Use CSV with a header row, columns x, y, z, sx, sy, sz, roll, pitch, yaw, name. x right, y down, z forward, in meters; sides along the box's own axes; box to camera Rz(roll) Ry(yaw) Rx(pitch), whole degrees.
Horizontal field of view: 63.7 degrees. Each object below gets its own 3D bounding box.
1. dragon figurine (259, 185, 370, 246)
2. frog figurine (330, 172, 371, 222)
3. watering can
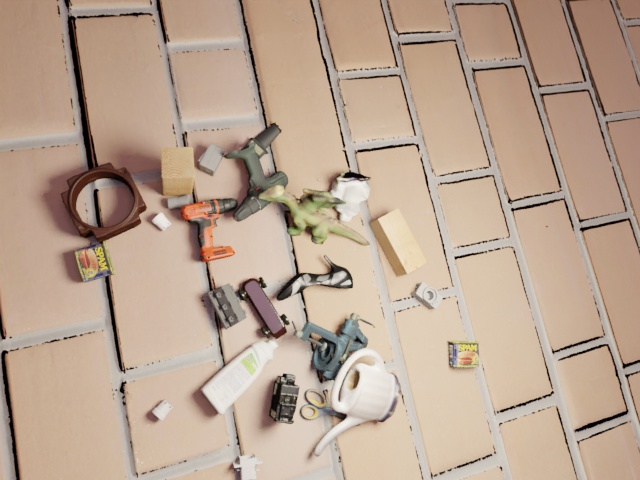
x,y,z,sx,sy,sz,roll,pitch,yaw,name
0.005,-0.081,1.613,0.409,0.239,0.124,16,71,-10,dragon figurine
0.101,-0.145,1.739,0.138,0.124,0.156,-9,118,-27,frog figurine
0.120,0.504,1.572,0.223,0.104,0.349,23,86,-25,watering can
